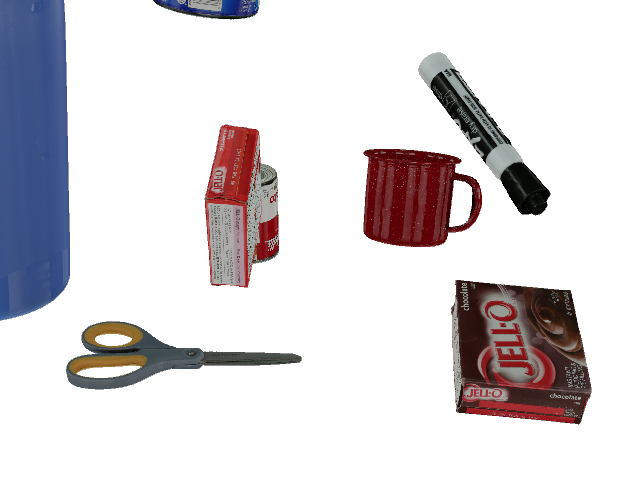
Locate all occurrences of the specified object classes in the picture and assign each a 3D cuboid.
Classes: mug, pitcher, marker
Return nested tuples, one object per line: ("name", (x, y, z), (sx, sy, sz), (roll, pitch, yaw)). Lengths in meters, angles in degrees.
("mug", (0.095, -0.039, 1.011), (0.117, 0.081, 0.093), (8, 12, 18))
("pitcher", (-0.228, -0.071, 0.670), (0.149, 0.243, 0.145), (-4, 26, -11))
("marker", (0.089, -0.059, 0.586), (0.020, 0.121, 0.020), (-19, -36, -15))

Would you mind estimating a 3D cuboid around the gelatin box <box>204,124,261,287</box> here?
("gelatin box", (-0.060, -0.023, 0.739), (0.030, 0.073, 0.089), (4, -42, 2))

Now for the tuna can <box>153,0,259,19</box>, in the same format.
("tuna can", (-0.088, -0.199, 0.831), (0.086, 0.034, 0.086), (8, 24, -4))

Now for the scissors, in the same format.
("scissors", (-0.127, 0.095, 0.953), (0.201, 0.016, 0.096), (-7, 32, -18))

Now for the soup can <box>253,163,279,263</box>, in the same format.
("soup can", (-0.084, -0.033, 1.264), (0.068, 0.102, 0.068), (0, 27, 0))

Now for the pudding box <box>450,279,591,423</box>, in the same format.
("pudding box", (0.142, 0.080, 0.780), (0.090, 0.039, 0.113), (6, 35, 0))
